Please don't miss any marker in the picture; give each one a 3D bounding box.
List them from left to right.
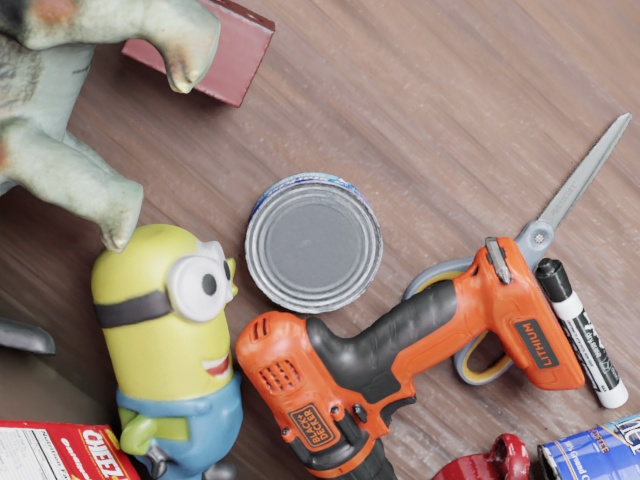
[{"bbox_3d":[0.171,0.061,0.697,0.020,0.020,0.121,-29,113,5],"label":"marker"}]

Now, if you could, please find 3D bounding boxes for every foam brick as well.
[{"bbox_3d":[-0.070,-0.119,0.629,0.078,0.053,0.051,25,103,-9],"label":"foam brick"}]

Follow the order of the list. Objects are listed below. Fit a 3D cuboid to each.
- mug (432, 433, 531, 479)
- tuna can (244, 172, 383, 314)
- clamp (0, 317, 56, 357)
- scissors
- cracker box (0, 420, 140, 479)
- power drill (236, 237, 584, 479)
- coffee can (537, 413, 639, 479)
[{"bbox_3d":[0.114,0.183,0.705,0.093,0.081,0.117,7,105,-5],"label":"mug"},{"bbox_3d":[-0.004,0.001,0.674,0.086,0.034,0.086,-1,105,-2],"label":"tuna can"},{"bbox_3d":[-0.252,0.051,0.665,0.120,0.039,0.171,-37,90,-18],"label":"clamp"},{"bbox_3d":[0.119,-0.002,0.688,0.096,0.016,0.202,17,104,-9],"label":"scissors"},{"bbox_3d":[-0.231,0.176,0.621,0.164,0.213,0.072,-44,61,16],"label":"cracker box"},{"bbox_3d":[0.065,0.093,0.672,0.188,0.057,0.184,-26,121,10],"label":"power drill"},{"bbox_3d":[0.226,0.160,0.692,0.140,0.103,0.103,-19,105,3],"label":"coffee can"}]
